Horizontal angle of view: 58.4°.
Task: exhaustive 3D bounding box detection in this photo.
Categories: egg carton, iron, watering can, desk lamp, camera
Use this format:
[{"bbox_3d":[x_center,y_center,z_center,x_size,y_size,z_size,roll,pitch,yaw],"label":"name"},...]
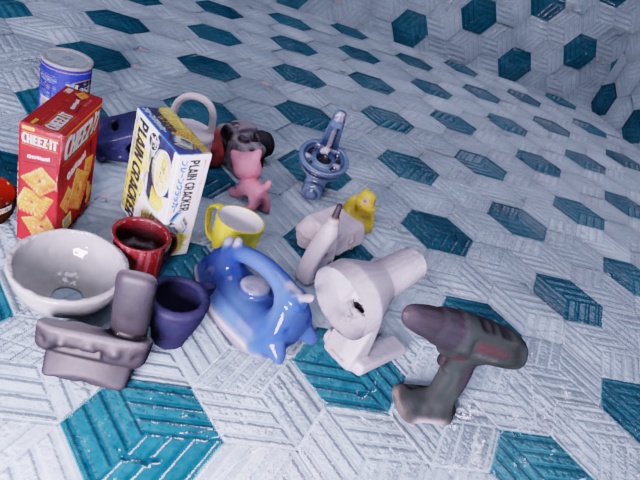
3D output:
[{"bbox_3d":[0.024,-0.013,1.195,0.107,0.069,0.151,37,35,22],"label":"egg carton"},{"bbox_3d":[-0.110,0.072,0.924,0.257,0.141,0.119,39,36,24],"label":"iron"},{"bbox_3d":[-0.269,-0.208,1.182,0.101,0.194,0.172,-3,41,-34],"label":"watering can"},{"bbox_3d":[0.077,0.108,0.919,0.204,0.213,0.117,-13,47,-42],"label":"desk lamp"},{"bbox_3d":[-0.165,-0.225,1.356,0.137,0.101,0.142,-12,46,-42],"label":"camera"}]

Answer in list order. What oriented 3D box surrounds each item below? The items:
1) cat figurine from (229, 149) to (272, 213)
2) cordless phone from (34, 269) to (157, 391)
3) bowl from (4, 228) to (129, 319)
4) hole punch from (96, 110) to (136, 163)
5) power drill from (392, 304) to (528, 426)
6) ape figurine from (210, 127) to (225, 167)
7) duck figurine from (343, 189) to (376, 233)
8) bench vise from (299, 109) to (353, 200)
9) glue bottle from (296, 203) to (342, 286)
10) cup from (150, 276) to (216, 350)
[{"bbox_3d":[-0.145,-0.136,1.225,0.067,0.118,0.127,-12,46,-42],"label":"cat figurine"},{"bbox_3d":[-0.285,0.097,0.742,0.148,0.185,0.094,13,34,-15],"label":"cordless phone"},{"bbox_3d":[-0.371,0.061,0.844,0.167,0.075,0.167,16,33,-11],"label":"bowl"},{"bbox_3d":[-0.424,-0.221,1.203,0.101,0.091,0.108,4,37,-27],"label":"hole punch"},{"bbox_3d":[0.193,0.190,0.876,0.230,0.208,0.075,9,35,-20],"label":"power drill"},{"bbox_3d":[-0.250,-0.217,1.301,0.076,0.092,0.078,28,33,9],"label":"ape figurine"},{"bbox_3d":[0.098,-0.078,1.318,0.078,0.086,0.104,6,36,-24],"label":"duck figurine"},{"bbox_3d":[0.009,-0.227,1.355,0.122,0.219,0.207,10,35,-19],"label":"bench vise"},{"bbox_3d":[0.010,0.004,1.066,0.037,0.173,0.078,37,35,21],"label":"glue bottle"},{"bbox_3d":[-0.208,0.110,0.853,0.091,0.095,0.118,37,35,21],"label":"cup"}]
